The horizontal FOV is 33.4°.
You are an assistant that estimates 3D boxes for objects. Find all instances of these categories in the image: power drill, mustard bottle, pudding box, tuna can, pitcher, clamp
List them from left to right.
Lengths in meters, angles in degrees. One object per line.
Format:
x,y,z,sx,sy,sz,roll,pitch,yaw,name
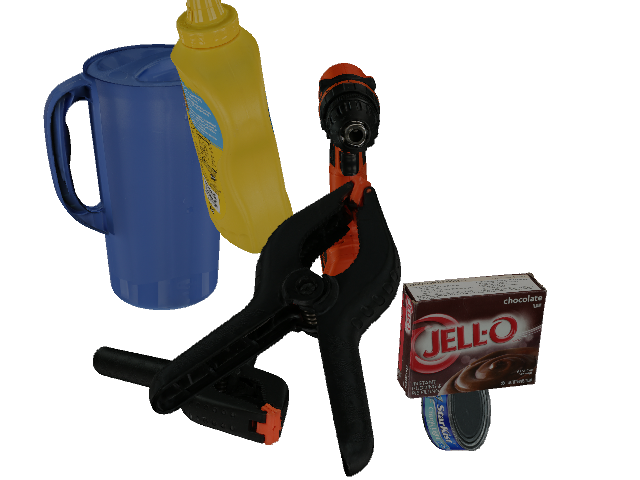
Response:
-0.164,-0.058,1.024,0.149,0.243,0.144,9,27,14,pitcher
-0.082,0.122,0.932,0.164,0.036,0.210,-7,17,-37,clamp
-0.065,-0.089,0.746,0.058,0.191,0.096,-21,41,-13,mustard bottle
0.002,0.042,0.562,0.120,0.171,0.039,25,-26,18,clamp
0.028,-0.053,0.945,0.057,0.188,0.184,-1,22,0,power drill
0.133,0.163,1.046,0.034,0.086,0.085,-8,-5,35,tuna can
0.121,0.076,0.861,0.113,0.090,0.039,-6,28,-13,pudding box
